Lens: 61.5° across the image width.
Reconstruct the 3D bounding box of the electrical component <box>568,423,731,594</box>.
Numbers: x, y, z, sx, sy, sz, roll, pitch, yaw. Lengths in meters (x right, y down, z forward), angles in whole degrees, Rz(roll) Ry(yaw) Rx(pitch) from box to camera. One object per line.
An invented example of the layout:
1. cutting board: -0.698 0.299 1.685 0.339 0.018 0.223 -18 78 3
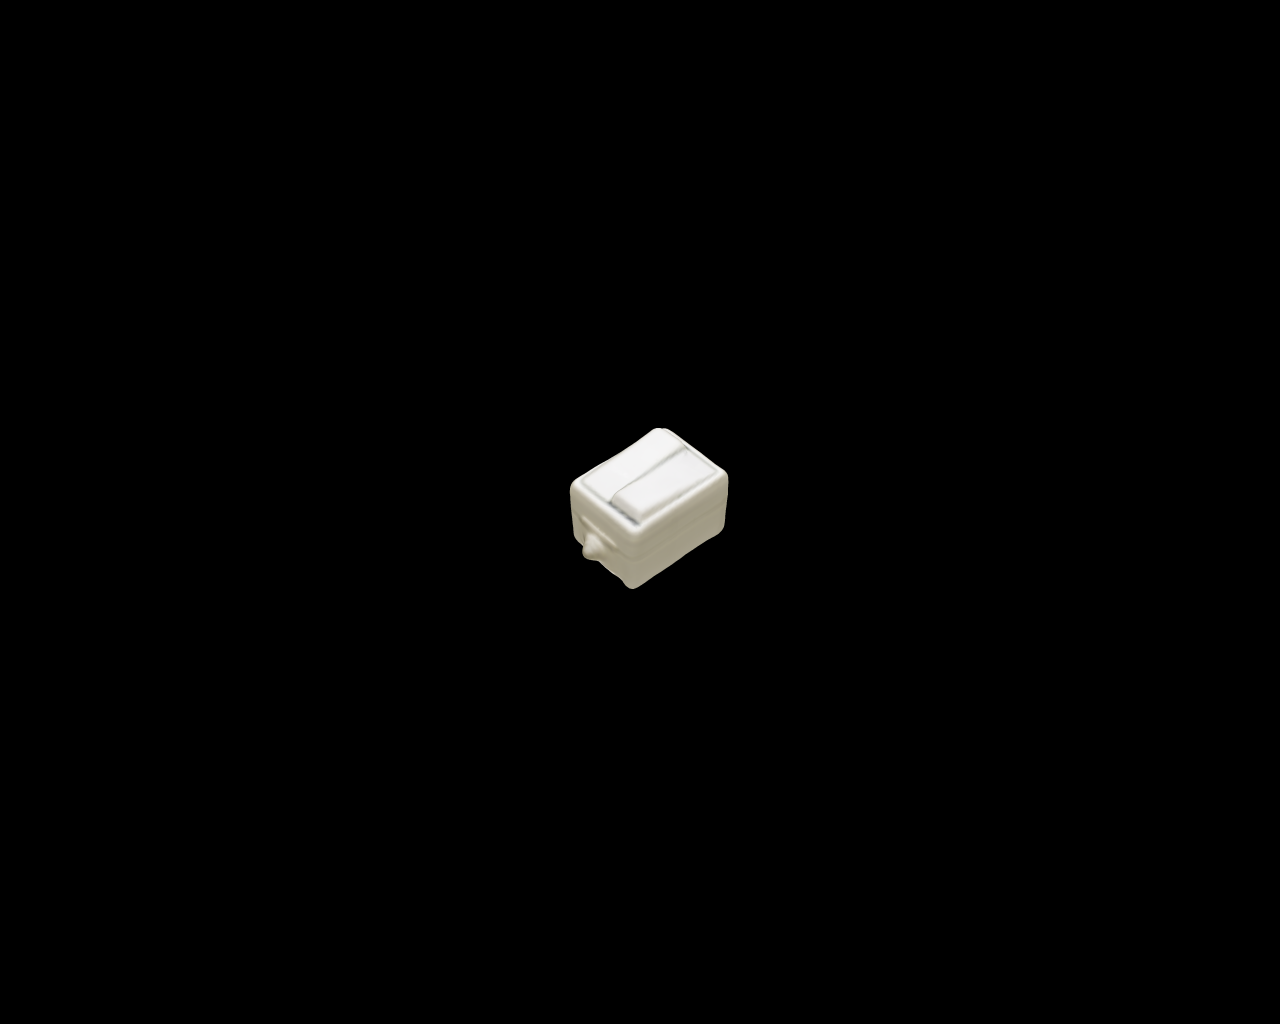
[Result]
1. electrical component: 0.001 -0.003 0.650 0.096 0.061 0.062 -32 54 -27
